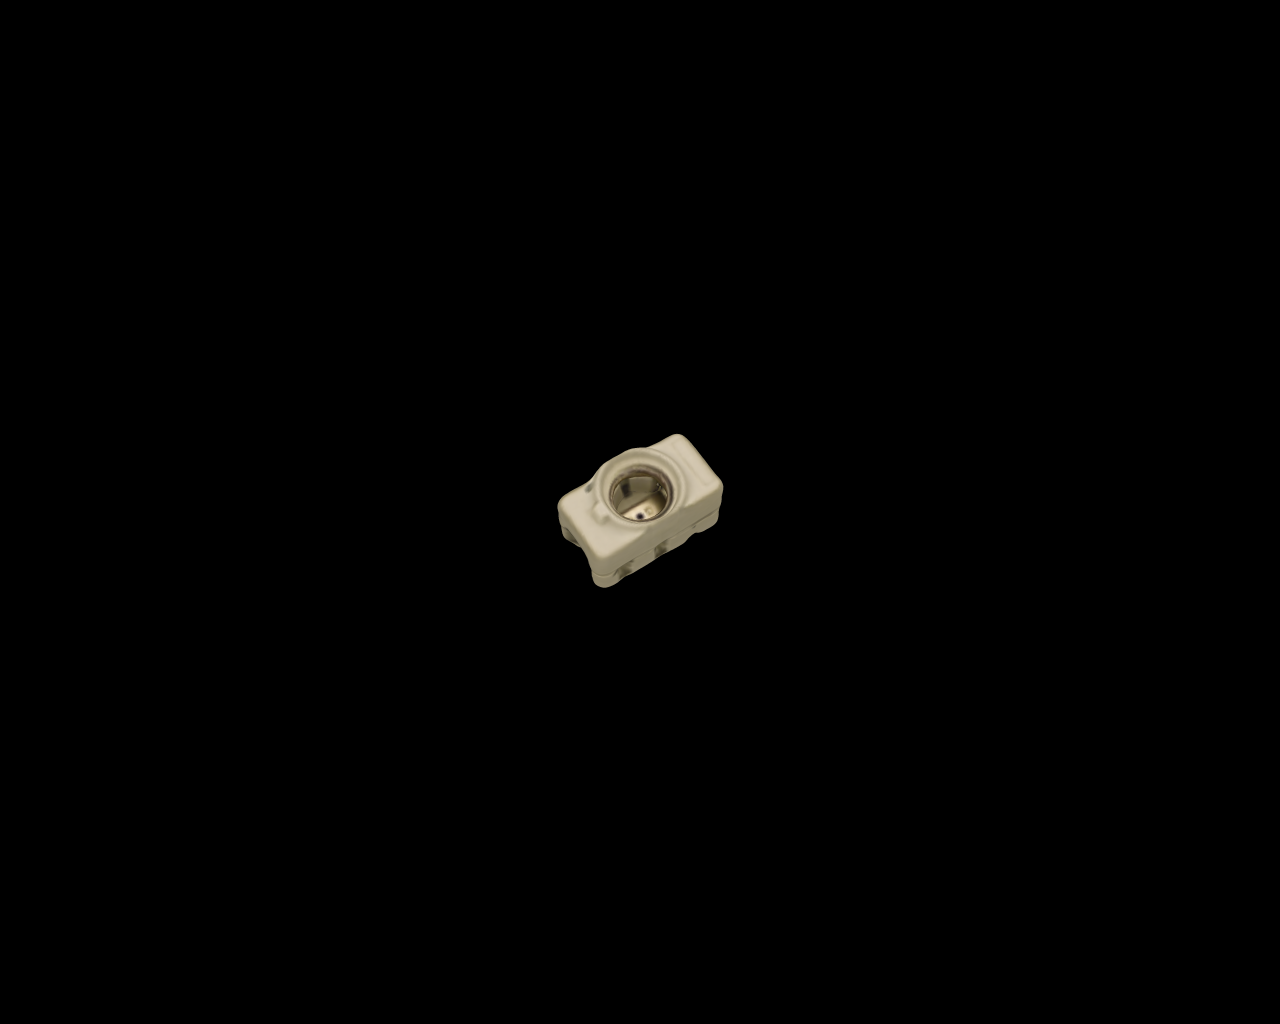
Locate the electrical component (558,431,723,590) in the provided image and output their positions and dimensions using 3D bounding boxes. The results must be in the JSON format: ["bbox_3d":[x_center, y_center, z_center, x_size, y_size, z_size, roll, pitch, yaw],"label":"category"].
[{"bbox_3d":[0.001,-0.003,0.650,0.089,0.050,0.055,-30,-23,-14],"label":"electrical component"}]
